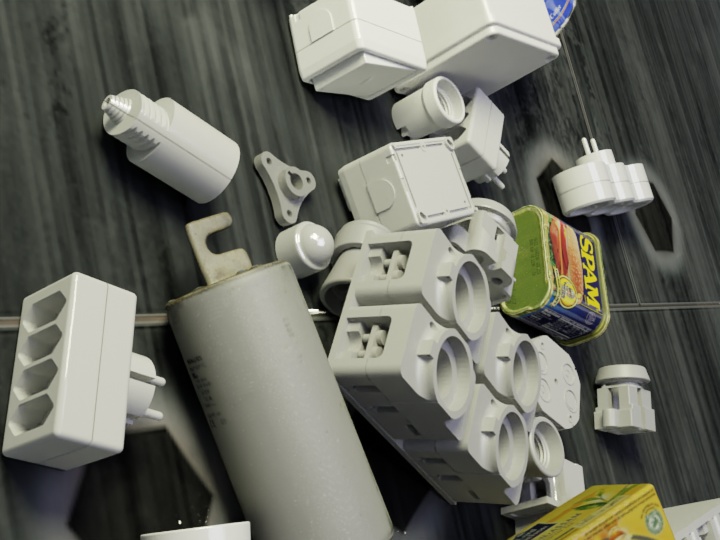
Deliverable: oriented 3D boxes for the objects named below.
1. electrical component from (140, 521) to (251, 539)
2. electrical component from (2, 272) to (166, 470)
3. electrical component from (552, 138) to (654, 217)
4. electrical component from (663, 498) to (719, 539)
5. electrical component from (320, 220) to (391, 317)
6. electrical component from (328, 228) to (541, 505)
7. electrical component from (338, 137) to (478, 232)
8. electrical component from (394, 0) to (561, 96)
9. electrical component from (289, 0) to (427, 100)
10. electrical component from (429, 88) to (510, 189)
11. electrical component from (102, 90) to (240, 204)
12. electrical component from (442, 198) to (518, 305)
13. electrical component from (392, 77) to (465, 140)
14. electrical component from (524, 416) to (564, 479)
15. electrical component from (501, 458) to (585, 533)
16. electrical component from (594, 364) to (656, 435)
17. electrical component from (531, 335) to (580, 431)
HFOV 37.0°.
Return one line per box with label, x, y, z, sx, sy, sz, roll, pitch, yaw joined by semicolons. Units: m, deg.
electrical component;-0.081;0.154;0.542;0.055;0.055;0.047;8;70;-49
electrical component;-0.128;0.056;0.537;0.076;0.047;0.083;26;54;-42
electrical component;0.235;-0.095;1.059;0.138;0.052;0.073;-5;76;-51
electrical component;0.245;0.238;0.871;0.150;0.089;0.061;-6;77;-52
electrical component;0.000;0.000;0.726;0.045;0.045;0.055;42;44;-30
electrical component;0.060;0.068;0.706;0.186;0.060;0.105;50;46;-44
electrical component;0.036;-0.057;0.786;0.096;0.061;0.061;-15;84;-53
electrical component;0.088;-0.185;0.877;0.109;0.109;0.056;2;68;-51
electrical component;0.004;-0.163;0.800;0.096;0.062;0.061;5;68;-50
electrical component;0.098;-0.098;0.896;0.077;0.047;0.065;41;44;-31
electrical component;-0.114;-0.076;0.625;0.081;0.043;0.043;33;49;-37
electrical component;0.091;-0.018;0.839;0.078;0.058;0.057;42;47;-30
electrical component;0.054;-0.127;0.856;0.040;0.046;0.040;27;53;-41
electrical component;0.116;0.135;0.792;0.045;0.055;0.045;27;53;-42
electrical component;0.148;0.177;0.822;0.081;0.042;0.063;31;49;-40
electrical component;0.235;0.115;0.960;0.066;0.048;0.055;18;66;-46
electrical component;0.132;0.093;0.837;0.080;0.051;0.080;27;53;-42
